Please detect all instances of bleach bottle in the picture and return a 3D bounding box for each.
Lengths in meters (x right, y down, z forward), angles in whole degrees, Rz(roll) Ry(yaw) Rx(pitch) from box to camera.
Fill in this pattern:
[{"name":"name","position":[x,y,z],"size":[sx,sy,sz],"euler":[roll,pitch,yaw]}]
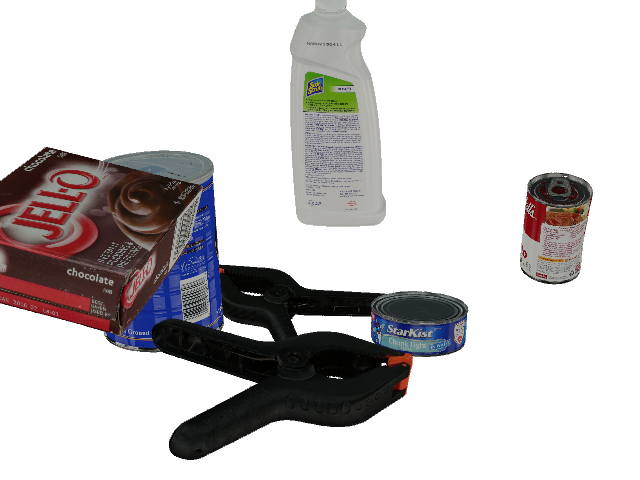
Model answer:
[{"name":"bleach bottle","position":[0.020,-0.137,1.107],"size":[0.102,0.251,0.068],"euler":[0,31,0]}]

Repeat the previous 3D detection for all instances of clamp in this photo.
[{"name":"clamp","position":[-0.046,0.075,1.143],"size":[0.210,0.036,0.164],"euler":[17,32,26]},{"name":"clamp","position":[-0.023,0.094,0.674],"size":[0.171,0.039,0.120],"euler":[2,38,-6]}]

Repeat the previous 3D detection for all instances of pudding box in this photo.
[{"name":"pudding box","position":[-0.118,-0.003,0.521],"size":[0.090,0.039,0.113],"euler":[15,24,6]}]

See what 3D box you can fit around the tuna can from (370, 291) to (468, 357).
[{"name":"tuna can","position":[0.087,0.074,0.947],"size":[0.086,0.034,0.086],"euler":[1,15,0]}]

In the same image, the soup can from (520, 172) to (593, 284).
[{"name":"soup can","position":[0.252,-0.013,1.147],"size":[0.068,0.102,0.068],"euler":[-1,34,0]}]

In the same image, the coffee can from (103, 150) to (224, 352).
[{"name":"coffee can","position":[-0.134,0.007,0.879],"size":[0.103,0.140,0.103],"euler":[-2,21,1]}]
